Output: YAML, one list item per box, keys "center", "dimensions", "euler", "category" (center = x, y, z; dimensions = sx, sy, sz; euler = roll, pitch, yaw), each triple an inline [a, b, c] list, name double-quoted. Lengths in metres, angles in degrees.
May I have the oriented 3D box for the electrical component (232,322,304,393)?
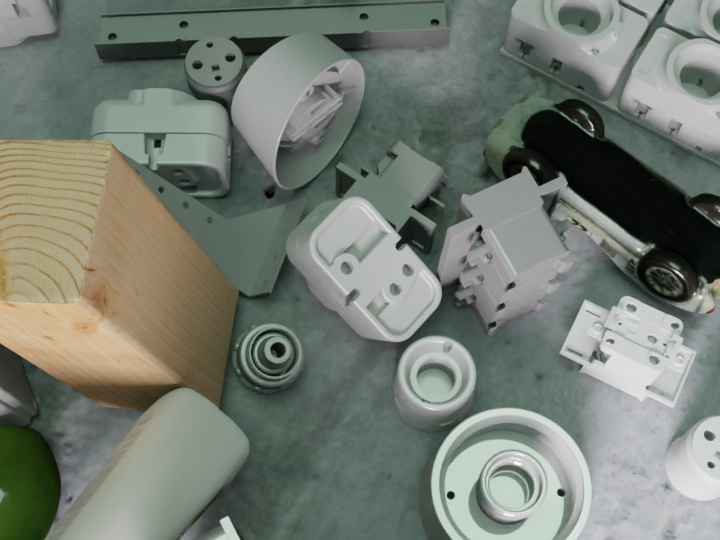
- center: [-0.057, 0.055, 0.697]
  dimensions: [0.048, 0.062, 0.048]
  euler: [2, 80, -11]
  category: "electrical component"

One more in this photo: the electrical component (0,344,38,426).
- center: [-0.261, 0.047, 0.678]
  dimensions: [0.056, 0.108, 0.108]
  euler: [-24, 70, -6]
  category: "electrical component"

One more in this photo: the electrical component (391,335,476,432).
- center: [0.049, 0.073, 0.700]
  dimensions: [0.055, 0.047, 0.055]
  euler: [0, 68, 0]
  category: "electrical component"

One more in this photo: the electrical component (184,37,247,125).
- center: [-0.102, -0.137, 0.779]
  dimensions: [0.045, 0.055, 0.045]
  euler: [0, 70, 0]
  category: "electrical component"

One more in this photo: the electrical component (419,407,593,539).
- center: [0.092, 0.137, 0.668]
  dimensions: [0.108, 0.060, 0.108]
  euler: [0, 68, 0]
  category: "electrical component"

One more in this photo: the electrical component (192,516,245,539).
- center: [-0.064, 0.206, 0.572]
  dimensions: [0.060, 0.186, 0.105]
  euler: [-27, 71, -10]
  category: "electrical component"

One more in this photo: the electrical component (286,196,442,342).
- center: [0.000, 0.000, 0.710]
  dimensions: [0.053, 0.059, 0.095]
  euler: [-47, 106, -17]
  category: "electrical component"

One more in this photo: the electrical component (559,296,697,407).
- center: [0.178, 0.050, 0.702]
  dimensions: [0.081, 0.063, 0.042]
  euler: [25, 70, 10]
  category: "electrical component"

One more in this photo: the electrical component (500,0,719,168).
- center: [0.213, -0.172, 0.791]
  dimensions: [0.186, 0.060, 0.105]
  euler: [30, 71, 11]
  category: "electrical component"

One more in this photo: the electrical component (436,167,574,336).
- center: [0.093, -0.007, 0.693]
  dimensions: [0.079, 0.121, 0.063]
  euler: [-25, 73, -10]
  category: "electrical component"

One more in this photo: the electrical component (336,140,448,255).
- center: [0.024, -0.052, 0.754]
  dimensions: [0.081, 0.042, 0.063]
  euler: [34, 69, 12]
  category: "electrical component"

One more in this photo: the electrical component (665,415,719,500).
- center: [0.222, 0.118, 0.678]
  dimensions: [0.045, 0.055, 0.045]
  euler: [0, 68, 0]
  category: "electrical component"

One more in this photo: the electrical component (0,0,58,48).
- center: [-0.277, -0.203, 0.805]
  dimensions: [0.089, 0.055, 0.050]
  euler: [-8, 68, -4]
  category: "electrical component"

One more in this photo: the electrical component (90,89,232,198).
- center: [-0.140, -0.089, 0.761]
  dimensions: [0.095, 0.053, 0.059]
  euler: [0, 68, 0]
  category: "electrical component"

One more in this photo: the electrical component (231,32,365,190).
- center: [-0.039, -0.112, 0.749]
  dimensions: [0.099, 0.099, 0.064]
  euler: [-37, 67, -14]
  category: "electrical component"
